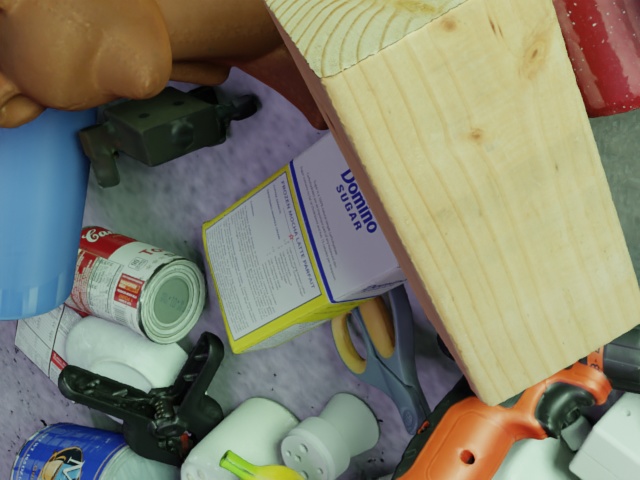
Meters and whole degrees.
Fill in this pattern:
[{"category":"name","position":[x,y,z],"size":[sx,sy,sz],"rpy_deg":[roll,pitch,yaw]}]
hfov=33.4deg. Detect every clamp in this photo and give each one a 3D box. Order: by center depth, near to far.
[{"category":"clamp","position":[-0.128,0.130,0.814],"size":[0.171,0.120,0.039],"rpy_deg":[90,175,-50]}]

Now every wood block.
[{"category":"wood block","position":[0.064,-0.033,0.469],"size":[0.206,0.090,0.091],"rpy_deg":[60,-179,-40]}]

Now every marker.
[{"category":"marker","position":[0.161,0.130,0.604],"size":[0.121,0.020,0.020],"rpy_deg":[54,138,4]}]

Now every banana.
[{"category":"banana","position":[-0.032,0.210,0.745],"size":[0.070,0.037,0.198],"rpy_deg":[19,135,16]}]

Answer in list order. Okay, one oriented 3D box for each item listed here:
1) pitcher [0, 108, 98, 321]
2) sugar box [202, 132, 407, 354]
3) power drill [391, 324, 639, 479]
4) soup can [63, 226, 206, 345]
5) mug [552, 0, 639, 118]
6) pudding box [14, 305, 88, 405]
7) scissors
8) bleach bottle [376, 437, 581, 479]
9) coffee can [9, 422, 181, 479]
[{"category":"pitcher","position":[-0.215,-0.078,0.730],"size":[0.145,0.149,0.243],"rpy_deg":[20,113,26]},{"category":"sugar box","position":[-0.004,0.001,0.651],"size":[0.177,0.048,0.093],"rpy_deg":[-29,72,47]},{"category":"power drill","position":[0.107,0.101,0.521],"size":[0.185,0.187,0.057],"rpy_deg":[12,150,41]},{"category":"soup can","position":[-0.144,0.033,0.804],"size":[0.102,0.068,0.068],"rpy_deg":[17,125,36]},{"category":"mug","position":[0.128,-0.101,0.433],"size":[0.081,0.093,0.117],"rpy_deg":[63,-178,-13]},{"category":"pudding box","position":[-0.220,0.076,0.925],"size":[0.090,0.039,0.114],"rpy_deg":[40,133,19]},{"category":"scissors","position":[0.048,0.104,0.651],"size":[0.096,0.016,0.202],"rpy_deg":[-38,64,60]},{"category":"bleach bottle","position":[0.076,0.197,0.696],"size":[0.102,0.068,0.251],"rpy_deg":[57,141,0]},{"category":"coffee can","position":[-0.191,0.217,0.932],"size":[0.141,0.102,0.103],"rpy_deg":[-2,112,45]}]
